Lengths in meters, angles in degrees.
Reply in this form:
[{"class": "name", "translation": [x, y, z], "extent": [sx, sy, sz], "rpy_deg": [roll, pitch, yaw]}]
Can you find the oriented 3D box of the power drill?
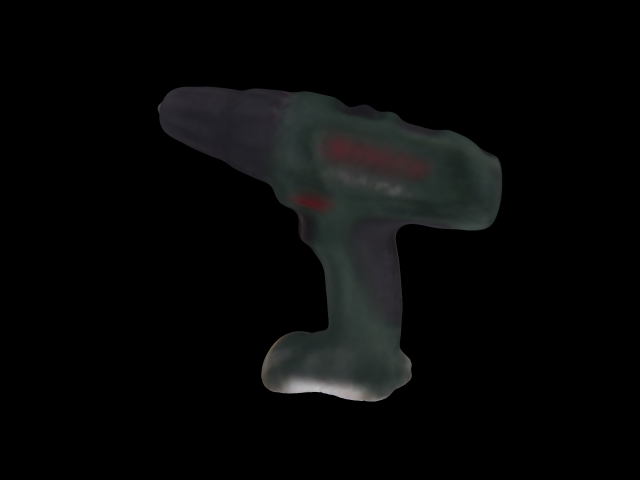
[{"class": "power drill", "translation": [0.004, 0.001, 0.400], "extent": [0.229, 0.208, 0.075], "rpy_deg": [2, 19, 7]}]
